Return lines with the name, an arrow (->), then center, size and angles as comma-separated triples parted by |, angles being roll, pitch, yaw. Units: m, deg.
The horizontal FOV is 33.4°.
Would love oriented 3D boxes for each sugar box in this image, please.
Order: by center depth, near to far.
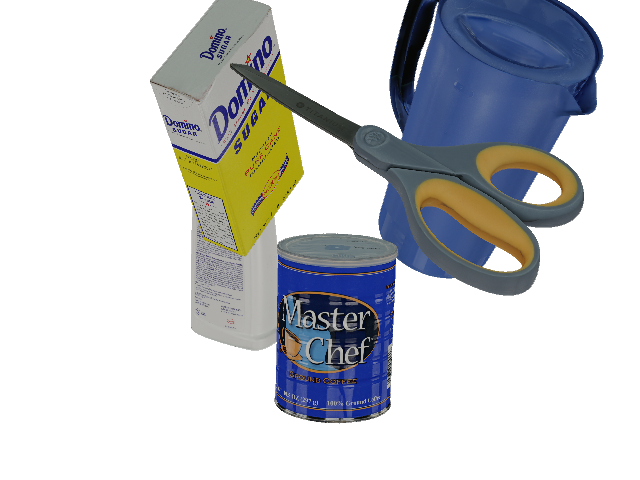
sugar box -> -0.060, -0.077, 0.756 | 0.048, 0.093, 0.176 | 23, -29, 19

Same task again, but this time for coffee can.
coffee can -> 0.013, 0.072, 0.917 | 0.103, 0.140, 0.103 | 1, 12, 0

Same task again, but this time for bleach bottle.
bleach bottle -> -0.086, -0.016, 1.118 | 0.103, 0.251, 0.068 | 13, 23, 25

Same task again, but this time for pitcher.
pitcher -> 0.122, -0.091, 0.901 | 0.145, 0.149, 0.243 | 12, -46, -6

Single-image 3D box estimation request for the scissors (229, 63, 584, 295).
scissors -> 0.047, -0.050, 0.529 | 0.096, 0.016, 0.202 | -26, 54, -22
